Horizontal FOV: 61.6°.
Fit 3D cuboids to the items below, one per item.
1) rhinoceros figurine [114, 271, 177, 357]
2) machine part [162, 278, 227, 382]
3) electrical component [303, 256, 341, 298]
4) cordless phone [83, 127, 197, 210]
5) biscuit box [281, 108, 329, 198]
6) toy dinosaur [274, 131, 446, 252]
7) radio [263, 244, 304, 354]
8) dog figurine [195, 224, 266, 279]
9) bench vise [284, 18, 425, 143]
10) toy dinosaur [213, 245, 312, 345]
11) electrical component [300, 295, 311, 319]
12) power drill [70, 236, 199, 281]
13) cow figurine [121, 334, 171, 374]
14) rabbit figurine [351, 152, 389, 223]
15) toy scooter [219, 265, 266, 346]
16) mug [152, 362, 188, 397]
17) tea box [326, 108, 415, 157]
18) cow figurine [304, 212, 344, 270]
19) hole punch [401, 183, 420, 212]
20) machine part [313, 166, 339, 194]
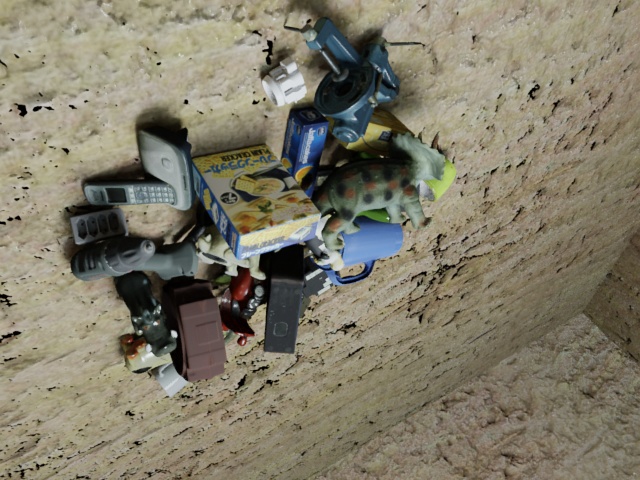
[{"bbox_3d":[-0.343,0.142,1.068,0.073,0.190,0.112,-24,163,-24],"label":"rhinoceros figurine"},{"bbox_3d":[-0.273,0.187,1.137,0.087,0.201,0.200,-10,93,-25],"label":"machine part"},{"bbox_3d":[-0.010,0.090,1.414,0.115,0.058,0.134,-28,145,-10],"label":"electrical component"},{"bbox_3d":[-0.305,-0.117,0.900,0.184,0.089,0.146,-5,138,-12],"label":"cordless phone"},{"bbox_3d":[-0.039,-0.165,1.085,0.063,0.059,0.202,-15,140,-29],"label":"biscuit box"},{"bbox_3d":[0.091,-0.100,1.062,0.405,0.131,0.192,-15,106,-10],"label":"toy dinosaur"},{"bbox_3d":[-0.080,0.130,1.158,0.073,0.131,0.229,4,126,-5],"label":"radio"},{"bbox_3d":[-0.155,-0.036,1.063,0.172,0.121,0.190,49,53,-62],"label":"dog figurine"},{"bbox_3d":[0.052,-0.300,0.933,0.240,0.129,0.223,38,77,-45],"label":"bench vise"},{"bbox_3d":[-0.145,0.096,1.267,0.198,0.105,0.470,4,119,-35],"label":"toy dinosaur"},{"bbox_3d":[-0.067,0.179,1.483,0.078,0.045,0.102,-62,152,-14],"label":"electrical component"},{"bbox_3d":[-0.319,0.036,0.977,0.232,0.086,0.207,-11,177,30],"label":"power drill"},{"bbox_3d":[-0.363,0.259,1.272,0.195,0.086,0.127,-18,135,-30],"label":"cow figurine"},{"bbox_3d":[0.104,-0.110,1.231,0.159,0.121,0.170,25,146,-17],"label":"rabbit figurine"},{"bbox_3d":[-0.163,0.142,1.132,0.075,0.135,0.183,15,117,-34],"label":"toy scooter"},{"bbox_3d":[-0.365,0.327,1.364,0.107,0.081,0.109,-36,141,-23],"label":"mug"},{"bbox_3d":[0.103,-0.227,1.107,0.169,0.098,0.068,4,128,-42],"label":"tea box"},{"bbox_3d":[-0.002,-0.002,1.182,0.098,0.068,0.167,-18,105,-16],"label":"cow figurine"},{"bbox_3d":[0.184,-0.132,1.317,0.116,0.092,0.142,-1,144,6],"label":"hole punch"},{"bbox_3d":[-0.001,-0.103,1.215,0.084,0.039,0.138,-20,141,-37],"label":"machine part"}]
